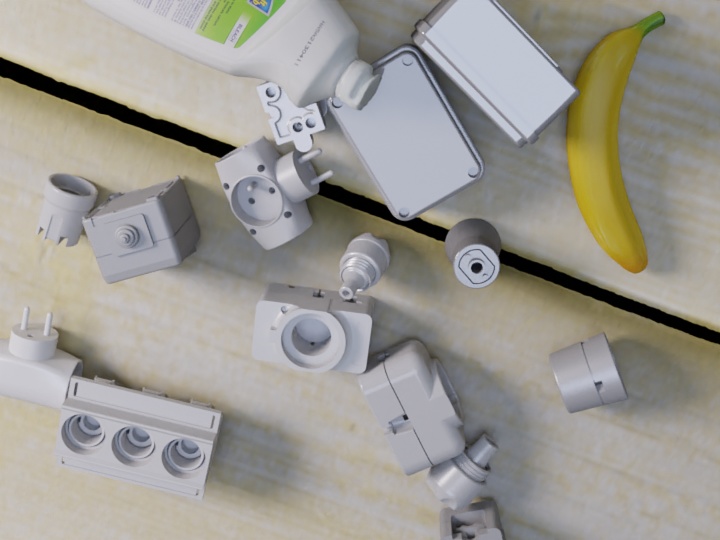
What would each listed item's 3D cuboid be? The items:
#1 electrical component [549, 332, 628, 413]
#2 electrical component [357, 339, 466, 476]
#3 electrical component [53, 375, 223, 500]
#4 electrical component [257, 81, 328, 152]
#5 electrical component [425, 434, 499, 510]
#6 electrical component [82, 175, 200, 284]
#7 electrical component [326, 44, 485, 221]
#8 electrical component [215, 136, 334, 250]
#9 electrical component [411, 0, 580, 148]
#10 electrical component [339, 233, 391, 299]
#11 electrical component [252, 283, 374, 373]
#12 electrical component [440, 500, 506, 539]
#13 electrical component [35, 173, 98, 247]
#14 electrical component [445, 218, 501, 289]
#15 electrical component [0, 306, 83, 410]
[{"bbox_3d":[0.179,0.082,0.846,0.047,0.055,0.055,-20,104,12],"label":"electrical component"},{"bbox_3d":[0.045,0.108,0.860,0.059,0.053,0.095,-24,104,10],"label":"electrical component"},{"bbox_3d":[-0.177,0.131,0.875,0.121,0.063,0.078,14,107,-1],"label":"electrical component"},{"bbox_3d":[-0.048,-0.124,0.797,0.048,0.055,0.066,-18,104,8],"label":"electrical component"},{"bbox_3d":[0.087,0.162,0.879,0.043,0.043,0.062,38,103,-8],"label":"electrical component"},{"bbox_3d":[-0.163,-0.026,0.810,0.062,0.096,0.061,-15,105,7],"label":"electrical component"},{"bbox_3d":[0.034,-0.102,0.798,0.078,0.057,0.113,-30,103,11],"label":"electrical component"},{"bbox_3d":[-0.058,-0.066,0.817,0.079,0.044,0.077,-25,104,21],"label":"electrical component"},{"bbox_3d":[0.092,-0.147,0.755,0.109,0.108,0.056,44,101,-9],"label":"electrical component"},{"bbox_3d":[0.000,0.000,0.825,0.035,0.061,0.035,12,130,16],"label":"electrical component"},{"bbox_3d":[-0.036,0.047,0.846,0.089,0.055,0.050,8,107,1],"label":"electrical component"},{"bbox_3d":[0.099,0.243,0.896,0.050,0.055,0.089,-12,105,7],"label":"electrical component"},{"bbox_3d":[-0.230,-0.046,0.839,0.040,0.040,0.046,23,112,-3],"label":"electrical component"},{"bbox_3d":[0.087,-0.011,0.817,0.044,0.065,0.044,1,106,3],"label":"electrical component"},{"bbox_3d":[-0.266,0.068,0.871,0.077,0.044,0.079,14,107,-1],"label":"electrical component"}]
